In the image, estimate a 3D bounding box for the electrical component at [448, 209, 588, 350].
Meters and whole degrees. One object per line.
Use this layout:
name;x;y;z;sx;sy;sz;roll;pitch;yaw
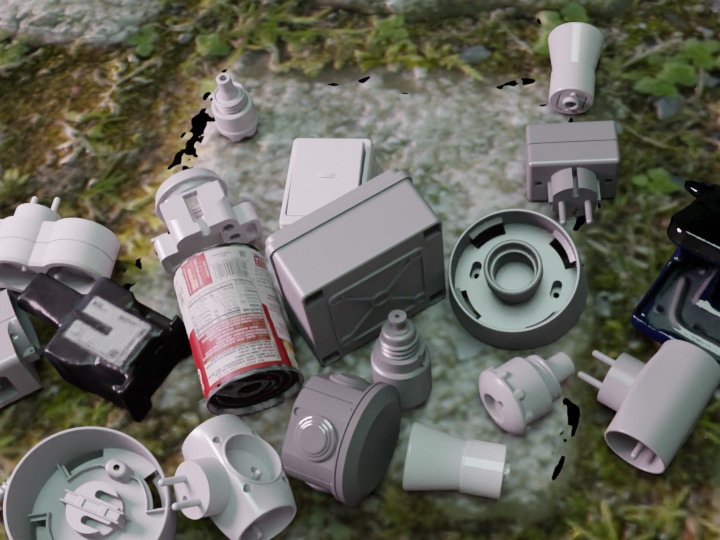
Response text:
electrical component;0.110;0.006;0.758;0.099;0.064;0.099;-4;71;11

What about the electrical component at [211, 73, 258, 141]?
electrical component;-0.103;-0.133;0.863;0.035;0.061;0.035;-4;58;6

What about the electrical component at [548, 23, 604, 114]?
electrical component;0.169;-0.157;0.852;0.044;0.044;0.065;4;64;11

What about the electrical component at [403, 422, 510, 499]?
electrical component;0.063;0.125;0.690;0.065;0.044;0.044;9;60;8

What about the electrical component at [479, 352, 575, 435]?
electrical component;0.113;0.076;0.712;0.062;0.048;0.048;-28;58;-18

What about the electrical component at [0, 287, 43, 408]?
electrical component;-0.268;0.050;0.778;0.056;0.050;0.089;-27;58;-8

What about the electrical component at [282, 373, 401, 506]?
electrical component;-0.010;0.106;0.690;0.051;0.080;0.080;16;62;23

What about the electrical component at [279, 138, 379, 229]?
electrical component;-0.023;-0.048;0.798;0.062;0.061;0.096;2;58;9

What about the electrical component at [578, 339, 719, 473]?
electrical component;0.182;0.079;0.700;0.079;0.043;0.077;30;67;24

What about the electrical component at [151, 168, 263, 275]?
electrical component;-0.120;-0.039;0.809;0.078;0.058;0.057;-24;61;-7

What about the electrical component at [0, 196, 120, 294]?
electrical component;-0.250;-0.026;0.821;0.138;0.052;0.073;3;58;11

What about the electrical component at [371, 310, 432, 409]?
electrical component;0.027;0.058;0.718;0.040;0.078;0.040;-3;43;3

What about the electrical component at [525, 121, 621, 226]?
electrical component;0.157;-0.065;0.791;0.066;0.047;0.076;-2;58;7

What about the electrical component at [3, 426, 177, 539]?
electrical component;-0.169;0.156;0.689;0.099;0.064;0.099;-4;58;6

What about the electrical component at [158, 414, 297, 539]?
electrical component;-0.091;0.137;0.687;0.079;0.044;0.077;-2;44;-46

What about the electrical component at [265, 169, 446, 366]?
electrical component;0.000;0.000;0.737;0.109;0.108;0.056;-29;61;-10
